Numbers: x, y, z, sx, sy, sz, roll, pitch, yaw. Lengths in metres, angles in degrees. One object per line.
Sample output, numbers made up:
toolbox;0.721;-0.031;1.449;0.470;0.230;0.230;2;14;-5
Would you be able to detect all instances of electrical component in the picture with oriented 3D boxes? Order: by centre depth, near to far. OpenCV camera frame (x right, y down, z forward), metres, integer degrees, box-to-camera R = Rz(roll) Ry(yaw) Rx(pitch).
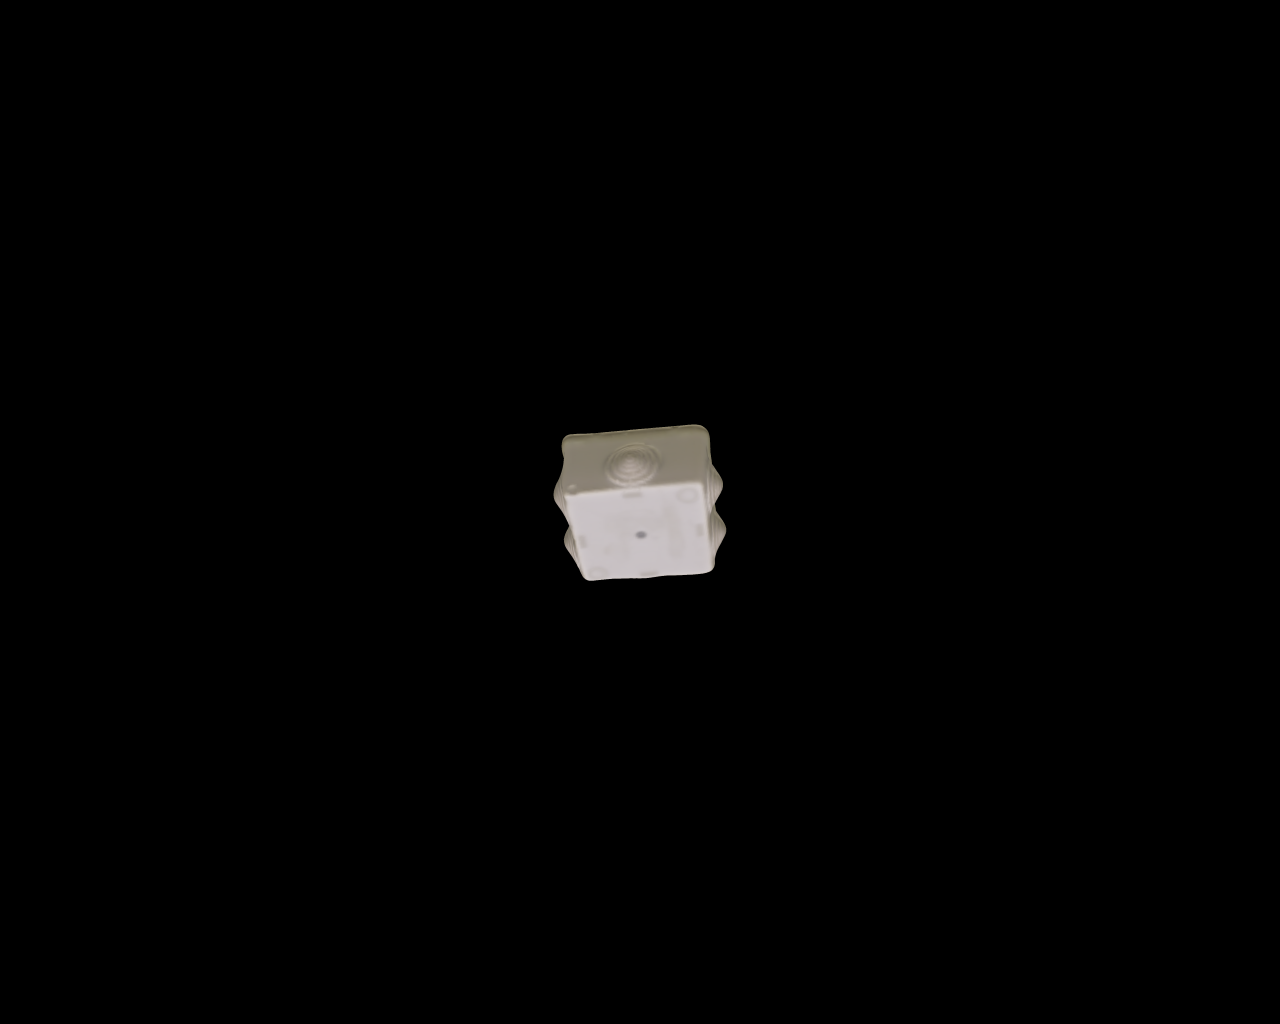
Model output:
electrical component;0.001;-0.003;0.650;0.100;0.048;0.099;-4;-43;4
